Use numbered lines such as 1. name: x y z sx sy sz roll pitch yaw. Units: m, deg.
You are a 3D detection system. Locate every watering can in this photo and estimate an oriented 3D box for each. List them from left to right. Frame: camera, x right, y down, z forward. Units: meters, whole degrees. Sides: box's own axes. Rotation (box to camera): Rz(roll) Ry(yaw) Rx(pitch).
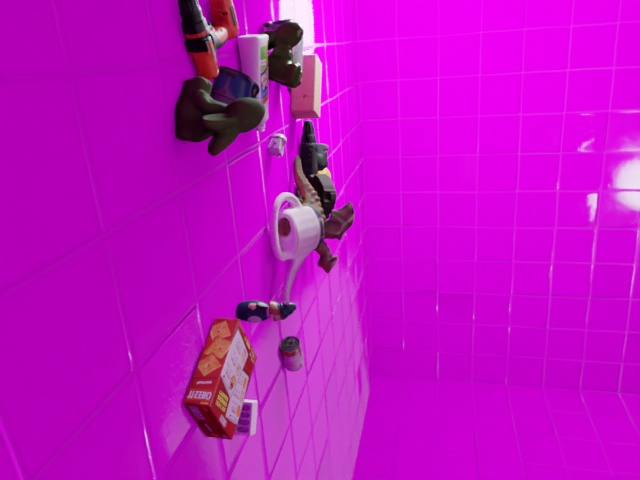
1. watering can: -0.078 0.018 1.638 0.226 0.104 0.346 -15 102 -54

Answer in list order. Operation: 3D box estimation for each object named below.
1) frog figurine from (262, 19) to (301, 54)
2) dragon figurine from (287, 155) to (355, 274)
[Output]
1. frog figurine: -0.104 -0.580 1.561 0.139 0.123 0.158 -117 -168 -76
2. dragon figurine: 0.005 -0.089 1.776 0.122 0.243 0.410 3 90 -72
